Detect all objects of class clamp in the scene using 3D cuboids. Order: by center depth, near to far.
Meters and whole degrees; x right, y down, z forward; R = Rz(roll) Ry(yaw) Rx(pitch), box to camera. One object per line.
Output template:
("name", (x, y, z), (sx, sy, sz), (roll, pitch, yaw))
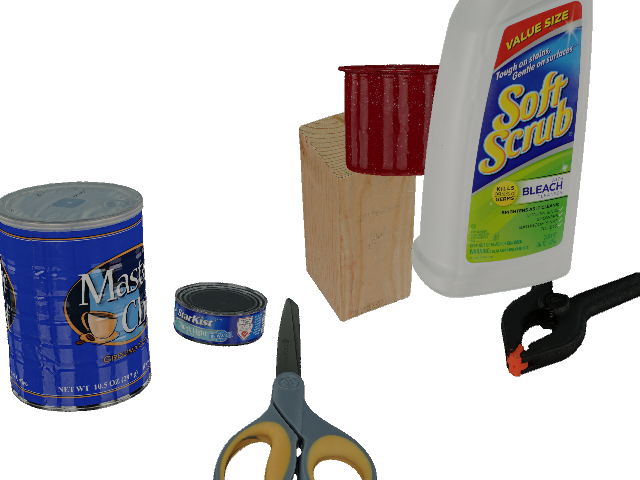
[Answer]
("clamp", (0.223, 0.061, 1.042), (0.171, 0.039, 0.120), (-36, 43, -29))

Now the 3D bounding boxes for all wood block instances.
("wood block", (0.039, -0.026, 1.111), (0.090, 0.206, 0.091), (-19, 47, -17))

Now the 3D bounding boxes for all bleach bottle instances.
("bleach bottle", (0.108, -0.093, 0.628), (0.102, 0.251, 0.068), (-9, 29, -13))

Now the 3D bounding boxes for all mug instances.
("mug", (0.071, -0.094, 0.830), (0.117, 0.081, 0.093), (6, 13, 28))

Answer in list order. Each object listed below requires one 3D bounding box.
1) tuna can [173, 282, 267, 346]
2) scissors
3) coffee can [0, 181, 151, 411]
("tuna can", (-0.093, 0.068, 0.991), (0.086, 0.034, 0.086), (6, 15, -2))
("scissors", (-0.002, 0.097, 0.624), (0.096, 0.016, 0.201), (12, 32, 10))
("coffee can", (-0.177, 0.038, 0.772), (0.103, 0.140, 0.103), (0, 18, 0))
